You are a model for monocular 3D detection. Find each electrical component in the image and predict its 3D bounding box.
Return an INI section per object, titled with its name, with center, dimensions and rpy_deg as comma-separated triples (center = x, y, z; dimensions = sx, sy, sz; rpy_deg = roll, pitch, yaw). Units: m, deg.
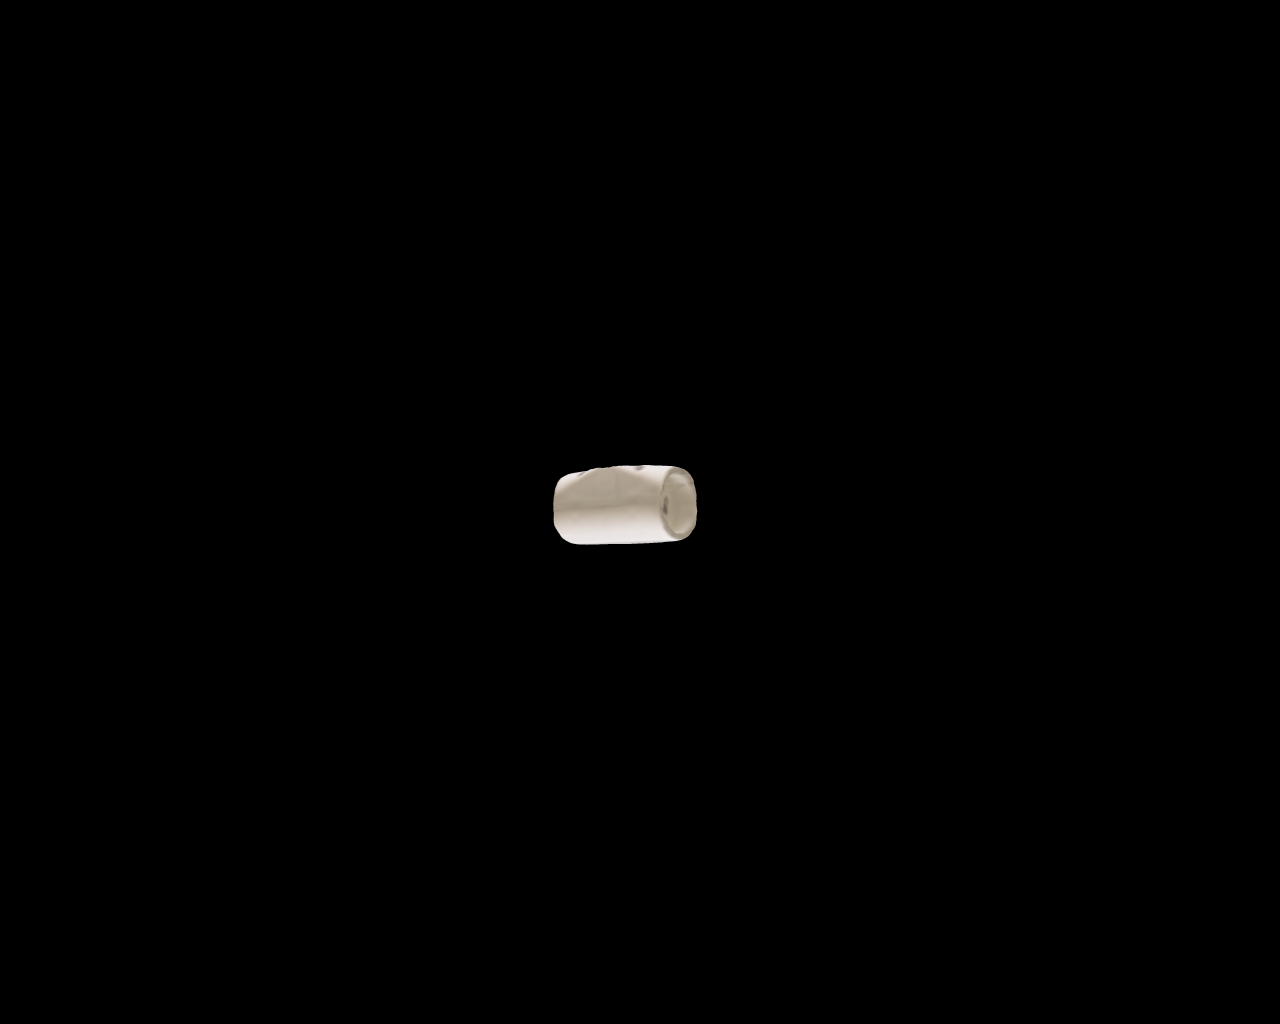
[electrical component]
center = 0.001, -0.003, 0.650
dimensions = 0.077, 0.044, 0.079
rpy_deg = -3, -6, 33
